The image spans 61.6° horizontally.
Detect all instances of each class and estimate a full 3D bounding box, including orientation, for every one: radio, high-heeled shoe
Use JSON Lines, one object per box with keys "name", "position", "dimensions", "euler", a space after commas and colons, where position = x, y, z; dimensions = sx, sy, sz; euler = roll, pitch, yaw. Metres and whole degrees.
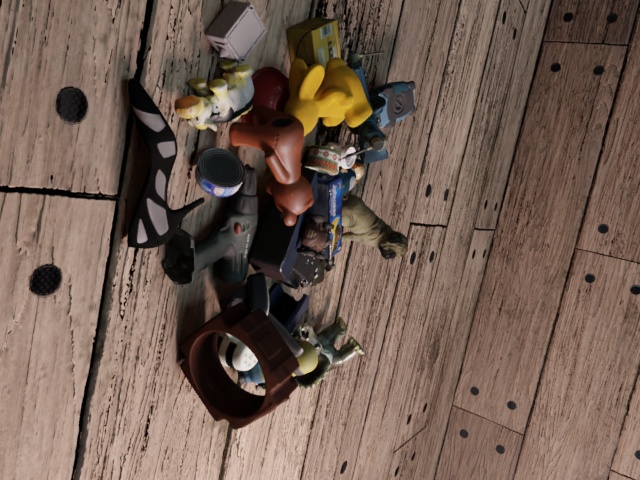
{"name": "radio", "position": [-0.070, -0.033, 1.123], "dimensions": [0.131, 0.073, 0.229], "euler": [86, 23, -71]}
{"name": "high-heeled shoe", "position": [-0.282, -0.109, 0.833], "dimensions": [0.145, 0.086, 0.248], "euler": [-29, 114, -12]}

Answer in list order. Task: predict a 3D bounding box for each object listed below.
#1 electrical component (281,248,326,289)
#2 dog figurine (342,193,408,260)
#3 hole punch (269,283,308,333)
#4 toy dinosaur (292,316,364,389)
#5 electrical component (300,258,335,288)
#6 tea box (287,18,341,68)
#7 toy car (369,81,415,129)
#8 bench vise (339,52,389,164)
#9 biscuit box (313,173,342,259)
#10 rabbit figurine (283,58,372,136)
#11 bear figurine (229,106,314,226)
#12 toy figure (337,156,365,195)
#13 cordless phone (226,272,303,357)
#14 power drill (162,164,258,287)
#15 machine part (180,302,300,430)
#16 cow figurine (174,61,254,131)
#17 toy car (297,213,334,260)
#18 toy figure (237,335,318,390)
{"name": "electrical component", "position": [-0.051, 0.044, 1.260], "dimensions": [0.114, 0.058, 0.134], "euler": [46, 64, -54]}
{"name": "dog figurine", "position": [0.135, -0.041, 1.393], "dimensions": [0.121, 0.191, 0.172], "euler": [-60, 145, -23]}
{"name": "hole punch", "position": [-0.079, 0.178, 1.249], "dimensions": [0.142, 0.092, 0.115], "euler": [-60, 150, -28]}
{"name": "toy dinosaur", "position": [0.006, 0.296, 1.398], "dimensions": [0.192, 0.131, 0.404], "euler": [-31, 165, -4]}
{"name": "electrical component", "position": [-0.006, 0.078, 1.359], "dimensions": [0.102, 0.045, 0.078], "euler": [-14, 114, -55]}
{"name": "tea box", "position": [-0.007, -0.368, 1.131], "dimensions": [0.098, 0.068, 0.169], "euler": [-41, 138, -41]}
{"name": "toy car", "position": [0.174, -0.360, 1.394], "dimensions": [0.162, 0.103, 0.109], "euler": [-33, 130, -34]}
{"name": "bench vise", "position": [0.097, -0.303, 1.234], "dimensions": [0.224, 0.129, 0.240], "euler": [-86, 166, -57]}
{"name": "biscuit box", "position": [0.015, -0.059, 1.314], "dimensions": [0.059, 0.063, 0.202], "euler": [-35, 132, -49]}
{"name": "rabbit figurine", "position": [-0.001, -0.268, 1.039], "dimensions": [0.173, 0.122, 0.162], "euler": [-36, 132, -19]}
{"name": "bear figurine", "position": [-0.078, -0.134, 0.999], "dimensions": [0.120, 0.132, 0.195], "euler": [-52, 149, -42]}
{"name": "toy figure", "position": [0.074, -0.163, 1.372], "dimensions": [0.154, 0.058, 0.064], "euler": [-45, 177, -42]}
{"name": "cordless phone", "position": [-0.099, 0.164, 1.086], "dimensions": [0.089, 0.184, 0.146], "euler": [-44, 175, -29]}
{"name": "power drill", "position": [-0.194, -0.015, 0.990], "dimensions": [0.207, 0.086, 0.231], "euler": [-33, 134, -58]}
{"name": "machine part", "position": [-0.152, 0.235, 1.011], "dimensions": [0.201, 0.201, 0.087], "euler": [-38, 175, 30]}
{"name": "cow figurine", "position": [-0.179, -0.232, 0.921], "dimensions": [0.167, 0.068, 0.098], "euler": [-47, 146, -36]}
{"name": "toy car", "position": [-0.002, -0.004, 1.171], "dimensions": [0.202, 0.053, 0.089], "euler": [30, 73, -77]}
{"name": "toy figure", "position": [-0.093, 0.274, 1.177], "dimensions": [0.089, 0.180, 0.082], "euler": [-121, -162, -75]}
